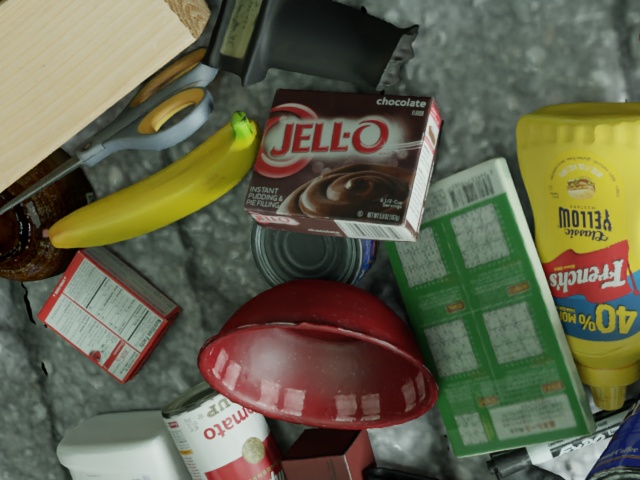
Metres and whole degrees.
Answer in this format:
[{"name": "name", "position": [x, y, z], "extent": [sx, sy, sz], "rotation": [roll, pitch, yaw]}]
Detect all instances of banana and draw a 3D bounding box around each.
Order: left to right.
[{"name": "banana", "position": [-0.106, -0.040, 0.749], "extent": [0.198, 0.069, 0.037], "rotation": [-30, 61, 30]}]

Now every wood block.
[{"name": "wood block", "position": [-0.180, -0.115, 0.692], "extent": [0.206, 0.090, 0.090], "rotation": [-34, 110, 16]}]

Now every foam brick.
[{"name": "foam brick", "position": [0.013, 0.181, 0.776], "extent": [0.053, 0.051, 0.078], "rotation": [-11, 101, 22]}]

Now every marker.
[{"name": "marker", "position": [0.167, 0.128, 0.698], "extent": [0.121, 0.020, 0.020], "rotation": [-23, 97, 8]}]

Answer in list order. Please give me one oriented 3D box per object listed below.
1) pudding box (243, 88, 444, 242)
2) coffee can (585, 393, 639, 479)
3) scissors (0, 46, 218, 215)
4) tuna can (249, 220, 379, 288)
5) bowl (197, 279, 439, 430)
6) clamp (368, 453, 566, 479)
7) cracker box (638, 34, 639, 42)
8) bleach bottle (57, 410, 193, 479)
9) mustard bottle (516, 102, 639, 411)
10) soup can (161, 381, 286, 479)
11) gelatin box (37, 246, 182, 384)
[{"name": "pudding box", "position": [0.015, -0.048, 0.685], "extent": [0.114, 0.039, 0.090], "rotation": [7, 71, 21]}, {"name": "coffee can", "position": [0.223, 0.122, 0.609], "extent": [0.103, 0.140, 0.103], "rotation": [25, 138, 25]}, {"name": "scissors", "position": [-0.145, -0.058, 0.723], "extent": [0.202, 0.096, 0.016], "rotation": [-40, 124, 1]}, {"name": "tuna can", "position": [-0.005, 0.001, 0.737], "extent": [0.086, 0.033, 0.086], "rotation": [6, 108, 20]}, {"name": "bowl", "position": [0.001, 0.072, 0.719], "extent": [0.162, 0.055, 0.162], "rotation": [7, 148, 4]}, {"name": "clamp", "position": [0.119, 0.183, 0.741], "extent": [0.120, 0.039, 0.171], "rotation": [-42, 85, 25]}, {"name": "cracker box", "position": [0.208, -0.178, 0.500], "extent": [0.072, 0.213, 0.164], "rotation": [12, 110, 18]}, {"name": "bleach bottle", "position": [-0.124, 0.262, 0.849], "extent": [0.103, 0.068, 0.251], "rotation": [-7, 105, 24]}, {"name": "mustard bottle", "position": [0.174, 0.014, 0.656], "extent": [0.096, 0.058, 0.191], "rotation": [5, 110, 37]}, {"name": "soup can", "position": [-0.065, 0.156, 0.789], "extent": [0.069, 0.068, 0.102], "rotation": [-24, 96, 26]}, {"name": "gelatin box", "position": [-0.161, 0.055, 0.816], "extent": [0.089, 0.030, 0.073], "rotation": [38, 116, 2]}]
